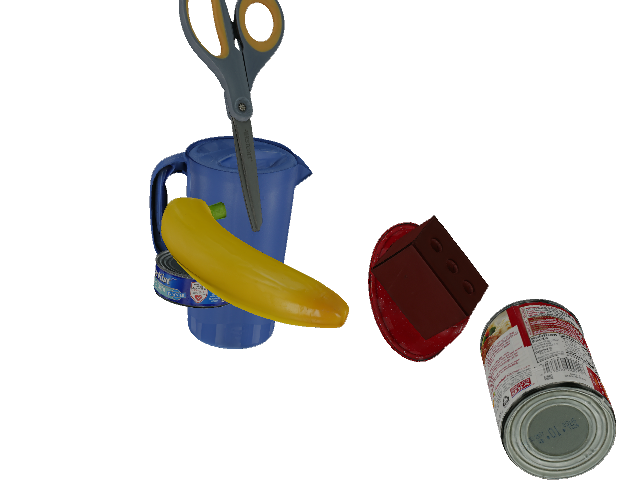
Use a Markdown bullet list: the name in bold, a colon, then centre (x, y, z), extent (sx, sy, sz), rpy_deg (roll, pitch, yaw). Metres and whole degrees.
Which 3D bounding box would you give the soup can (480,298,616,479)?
- **soup can**: centre (0.138, 0.089, 0.655), extent (0.068, 0.068, 0.102), rpy_deg (0, 25, 1)

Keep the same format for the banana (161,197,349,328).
- **banana**: centre (-0.056, 0.007, 0.678), extent (0.069, 0.037, 0.198), rpy_deg (-11, 27, -25)

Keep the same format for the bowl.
- **bowl**: centre (0.127, 0.055, 1.209), extent (0.055, 0.162, 0.161), rpy_deg (-11, -8, 42)

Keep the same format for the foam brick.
- **foam brick**: centre (0.090, 0.031, 0.878), extent (0.051, 0.078, 0.052), rpy_deg (-34, 7, 37)

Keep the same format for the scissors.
- **scissors**: centre (-0.050, -0.115, 0.836), extent (0.096, 0.202, 0.016), rpy_deg (-23, 2, -30)

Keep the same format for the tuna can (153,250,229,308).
- **tuna can**: centre (-0.124, 0.037, 1.069), extent (0.086, 0.034, 0.086), rpy_deg (8, 18, -3)

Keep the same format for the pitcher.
- **pitcher**: centre (-0.112, 0.003, 1.283), extent (0.149, 0.243, 0.144), rpy_deg (20, 26, 29)
